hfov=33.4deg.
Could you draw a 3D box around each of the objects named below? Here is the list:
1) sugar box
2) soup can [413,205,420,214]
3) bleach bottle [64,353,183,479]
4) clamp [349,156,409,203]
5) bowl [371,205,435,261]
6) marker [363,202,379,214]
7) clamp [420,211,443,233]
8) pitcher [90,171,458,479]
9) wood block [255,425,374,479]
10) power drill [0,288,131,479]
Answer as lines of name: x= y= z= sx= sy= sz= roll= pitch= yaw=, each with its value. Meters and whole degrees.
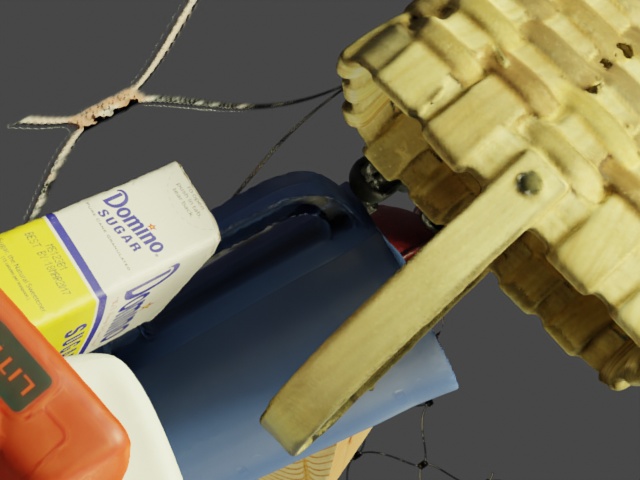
sugar box: x=-0.127 y=0.035 z=0.410 sx=0.175 sy=0.048 sz=0.093 roll=-25 pitch=169 yaw=-38
soup can: x=0.122 y=-0.026 z=0.922 sx=0.068 sy=0.068 sz=0.102 roll=-31 pitch=171 yaw=-14
bleach bottle: x=-0.125 y=0.129 z=0.458 sx=0.068 sy=0.102 sz=0.251 roll=-14 pitch=165 yaw=-29
clamp: x=0.076 y=-0.068 z=0.612 sx=0.120 sy=0.039 sz=0.171 roll=-36 pitch=179 yaw=11
bowl: x=0.029 y=0.019 z=0.870 sx=0.162 sy=0.055 sz=0.162 roll=-32 pitch=172 yaw=-6
marker: x=-0.005 y=0.001 z=0.768 sx=0.121 sy=0.020 sz=0.020 roll=-37 pitch=171 yaw=24
clamp: x=0.122 y=-0.060 z=0.623 sx=0.210 sy=0.036 sz=0.164 roll=-53 pitch=-174 yaw=22
pitcher: x=-0.058 y=0.071 z=0.600 sx=0.243 sy=0.149 sz=0.145 roll=-28 pitch=179 yaw=0
wood block: x=0.003 y=0.140 z=0.973 sx=0.205 sy=0.090 sz=0.091 roll=-38 pitch=143 yaw=-66
power drill: x=-0.141 y=0.090 z=0.270 sx=0.187 sy=0.184 sz=0.057 roll=-39 pitch=175 yaw=-37
